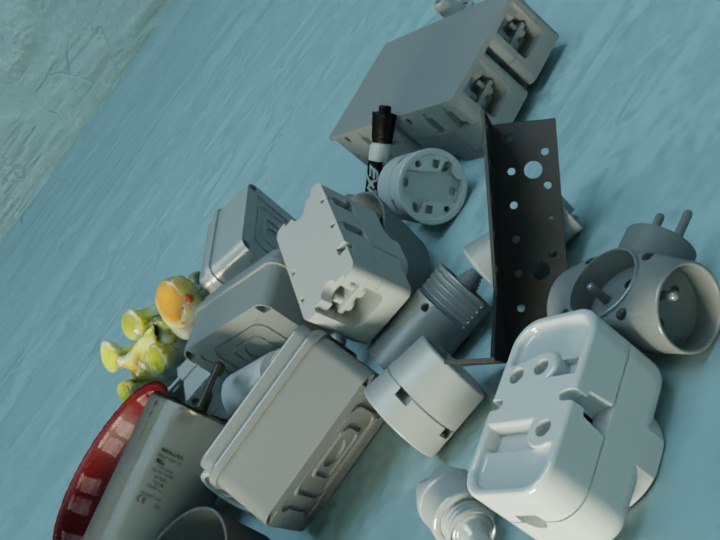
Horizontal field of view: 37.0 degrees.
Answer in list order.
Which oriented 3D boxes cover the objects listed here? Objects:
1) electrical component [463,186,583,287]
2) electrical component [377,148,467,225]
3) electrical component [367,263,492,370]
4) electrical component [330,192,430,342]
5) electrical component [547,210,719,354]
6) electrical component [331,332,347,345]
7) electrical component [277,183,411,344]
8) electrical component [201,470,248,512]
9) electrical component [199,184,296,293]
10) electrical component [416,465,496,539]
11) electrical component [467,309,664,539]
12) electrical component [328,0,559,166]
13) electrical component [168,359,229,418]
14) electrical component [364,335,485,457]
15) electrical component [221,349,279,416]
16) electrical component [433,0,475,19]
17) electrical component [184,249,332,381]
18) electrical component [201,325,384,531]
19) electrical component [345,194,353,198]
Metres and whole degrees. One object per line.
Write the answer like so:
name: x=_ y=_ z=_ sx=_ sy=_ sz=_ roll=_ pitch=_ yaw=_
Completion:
electrical component: x=0.100 y=-0.018 z=0.645 sx=0.065 sy=0.044 sz=0.044 roll=-43 pitch=24 yaw=11
electrical component: x=0.044 y=-0.061 z=0.795 sx=0.055 sy=0.055 sz=0.047 roll=-57 pitch=20 yaw=-9
electrical component: x=0.047 y=0.032 z=0.668 sx=0.081 sy=0.043 sz=0.043 roll=-50 pitch=23 yaw=7
electrical component: x=0.000 y=0.000 z=0.766 sx=0.099 sy=0.064 sz=0.099 roll=-28 pitch=44 yaw=31
electrical component: x=0.141 y=0.003 z=0.530 sx=0.077 sy=0.044 sz=0.079 roll=-5 pitch=52 yaw=60
electrical component: x=-0.020 y=0.072 z=0.737 sx=0.035 sy=0.035 sz=0.061 roll=-26 pitch=45 yaw=47
electrical component: x=-0.008 y=-0.003 z=0.681 sx=0.050 sy=0.056 sz=0.089 roll=-49 pitch=37 yaw=22
electrical component: x=-0.073 y=0.134 z=0.736 sx=0.055 sy=0.055 sz=0.047 roll=-17 pitch=38 yaw=54
electrical component: x=-0.094 y=-0.013 z=0.953 sx=0.057 sy=0.078 sz=0.113 roll=-40 pitch=26 yaw=22
electrical component: x=0.052 y=0.125 z=0.538 sx=0.035 sy=0.035 sz=0.061 roll=-51 pitch=25 yaw=5
electrical component: x=0.097 y=0.074 z=0.491 sx=0.054 sy=0.059 sz=0.095 roll=-19 pitch=40 yaw=53
electrical component: x=0.065 y=-0.142 z=0.862 sx=0.186 sy=0.060 sz=0.105 roll=-4 pitch=52 yaw=61
electrical component: x=-0.122 y=0.092 z=0.903 sx=0.081 sy=0.042 sz=0.063 roll=-48 pitch=25 yaw=13
electrical component: x=0.038 y=0.071 z=0.617 sx=0.047 sy=0.055 sz=0.055 roll=-47 pitch=23 yaw=5
electrical component: x=-0.063 y=0.083 z=0.801 sx=0.081 sy=0.043 sz=0.043 roll=-31 pitch=31 yaw=41
electrical component: x=0.089 y=-0.208 z=0.908 sx=0.043 sy=0.062 sz=0.043 roll=-42 pitch=25 yaw=25
electrical component: x=-0.074 y=0.042 z=0.837 sx=0.113 sy=0.078 sz=0.057 roll=-32 pitch=33 yaw=40
electrical component: x=-0.036 y=0.098 z=0.665 sx=0.057 sy=0.078 sz=0.113 roll=34 pitch=86 yaw=24
electrical component: x=-0.014 y=-0.028 z=0.869 sx=0.043 sy=0.043 sz=0.062 roll=-35 pitch=30 yaw=37
